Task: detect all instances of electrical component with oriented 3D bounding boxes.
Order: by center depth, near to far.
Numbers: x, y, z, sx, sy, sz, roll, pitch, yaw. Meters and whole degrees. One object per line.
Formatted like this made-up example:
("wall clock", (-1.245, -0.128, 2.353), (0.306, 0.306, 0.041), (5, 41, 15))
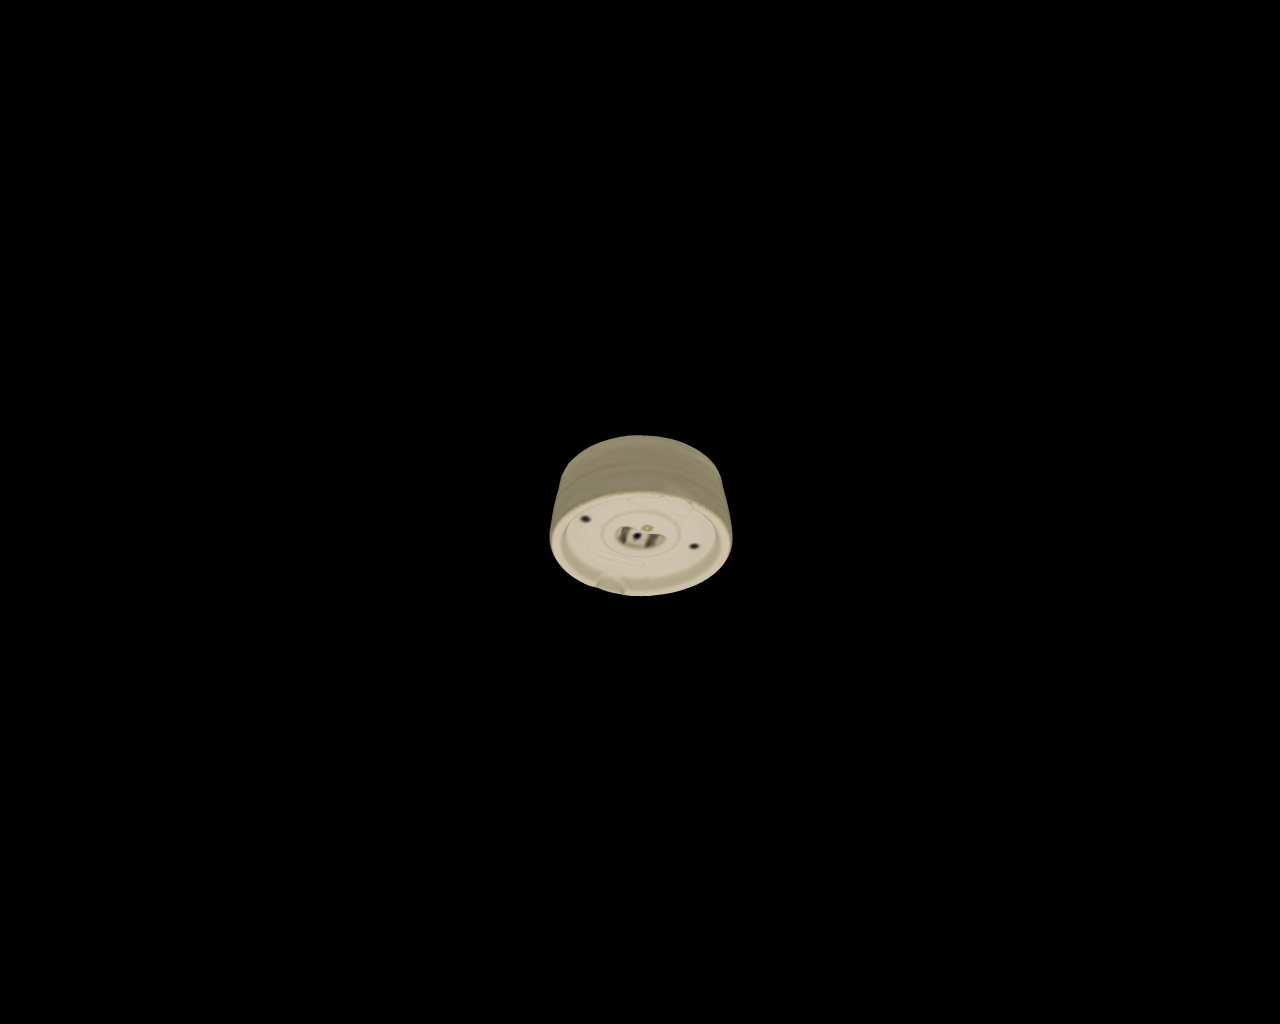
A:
("electrical component", (0.001, -0.003, 0.650), (0.108, 0.060, 0.108), (0, -37, 0))
